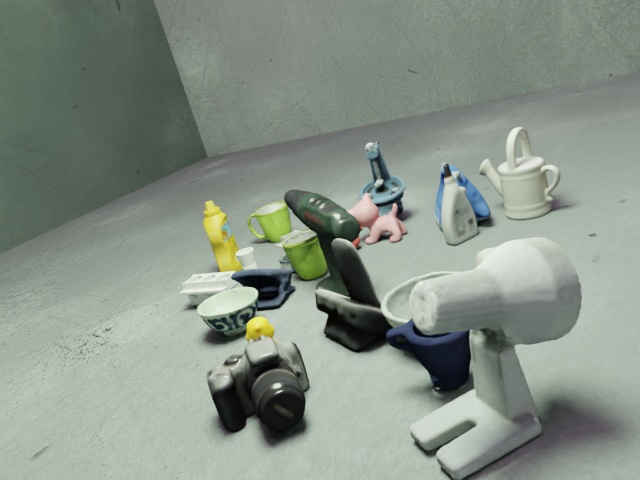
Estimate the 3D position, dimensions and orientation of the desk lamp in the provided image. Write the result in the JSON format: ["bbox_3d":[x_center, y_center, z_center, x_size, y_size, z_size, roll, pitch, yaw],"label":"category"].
[{"bbox_3d":[0.190,0.120,0.643,0.203,0.214,0.117,-23,19,-18],"label":"desk lamp"}]

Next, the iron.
[{"bbox_3d":[0.316,-0.119,1.361,0.118,0.141,0.258,-15,18,4],"label":"iron"}]

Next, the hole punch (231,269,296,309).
[{"bbox_3d":[-0.120,0.087,1.210,0.108,0.091,0.101,-7,20,26],"label":"hole punch"}]

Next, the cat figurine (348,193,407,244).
[{"bbox_3d":[0.132,-0.055,1.368,0.127,0.118,0.067,-7,20,27],"label":"cat figurine"}]

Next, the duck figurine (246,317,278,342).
[{"bbox_3d":[-0.093,0.171,0.945,0.077,0.086,0.104,-19,18,-8],"label":"duck figurine"}]

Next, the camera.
[{"bbox_3d":[-0.083,0.206,0.807,0.143,0.101,0.136,-20,18,-11],"label":"camera"}]

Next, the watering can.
[{"bbox_3d":[0.436,-0.150,1.262,0.172,0.194,0.101,-7,20,26],"label":"watering can"}]

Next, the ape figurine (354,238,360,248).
[{"bbox_3d":[0.053,-0.013,1.356,0.077,0.092,0.076,-15,18,5],"label":"ape figurine"}]

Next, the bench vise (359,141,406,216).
[{"bbox_3d":[0.148,-0.154,1.482,0.121,0.220,0.207,-17,18,-2],"label":"bench vise"}]

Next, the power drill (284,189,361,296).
[{"bbox_3d":[0.011,0.004,1.151,0.076,0.209,0.228,-25,20,-25],"label":"power drill"}]

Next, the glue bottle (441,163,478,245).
[{"bbox_3d":[0.286,-0.080,1.219,0.078,0.173,0.037,-24,20,-22],"label":"glue bottle"}]

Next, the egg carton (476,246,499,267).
[{"bbox_3d":[0.322,0.055,0.956,0.107,0.069,0.150,-15,18,4],"label":"egg carton"}]

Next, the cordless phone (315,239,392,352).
[{"bbox_3d":[0.044,0.075,0.949,0.094,0.185,0.147,-27,21,-30],"label":"cordless phone"}]

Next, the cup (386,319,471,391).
[{"bbox_3d":[0.153,0.153,0.769,0.117,0.095,0.092,-10,19,20],"label":"cup"}]

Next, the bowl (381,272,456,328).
[{"bbox_3d":[0.183,0.116,0.887,0.167,0.075,0.167,-15,18,5],"label":"bowl"}]
